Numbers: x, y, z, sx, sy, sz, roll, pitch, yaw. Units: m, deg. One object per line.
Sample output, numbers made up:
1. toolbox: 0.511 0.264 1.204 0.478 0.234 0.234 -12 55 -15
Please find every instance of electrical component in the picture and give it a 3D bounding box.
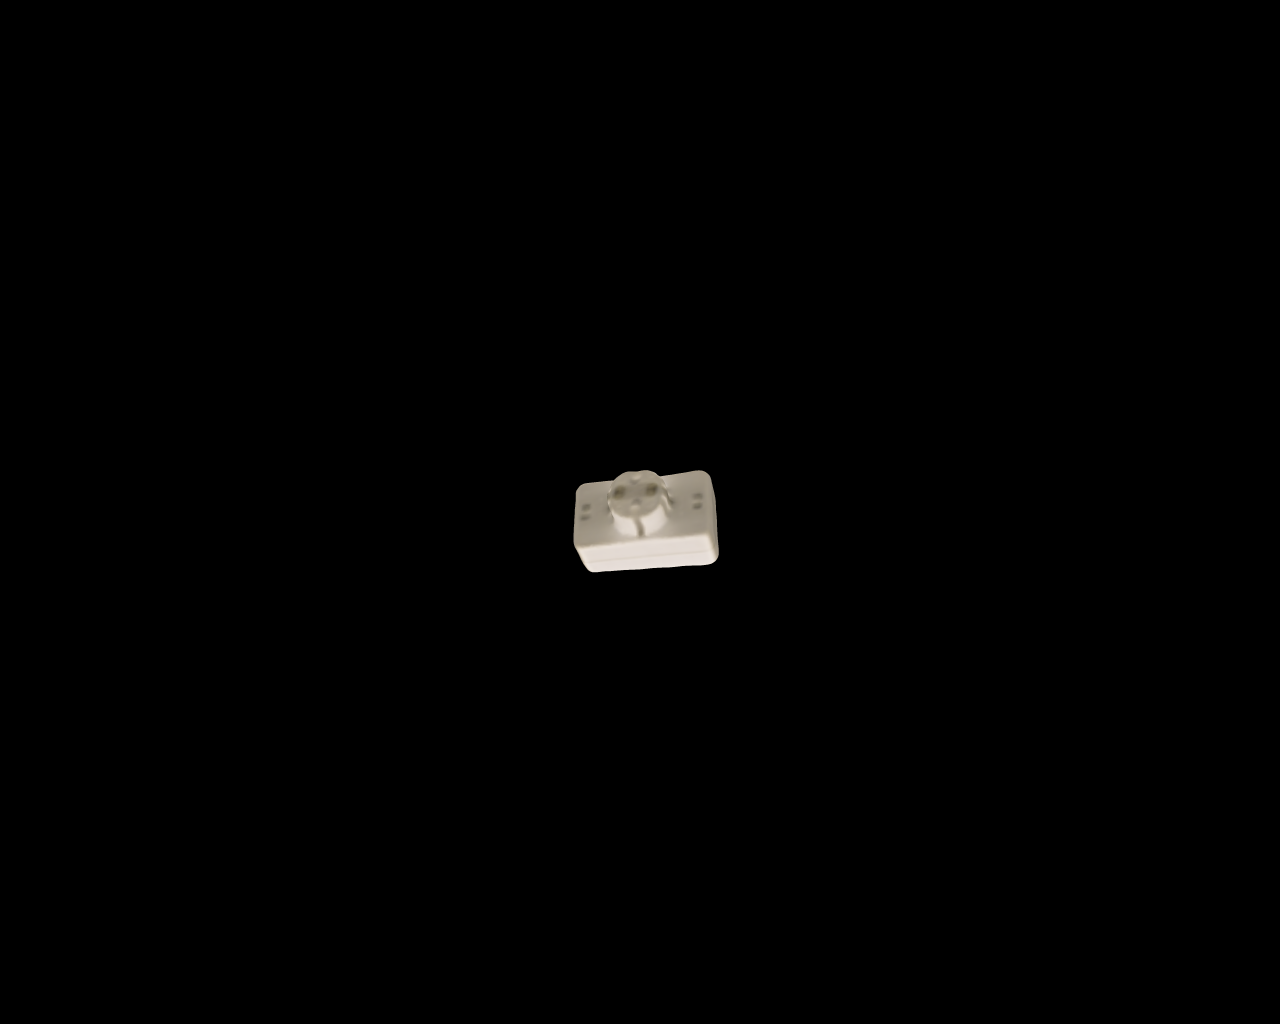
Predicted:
1. electrical component: 0.001 -0.003 0.650 0.083 0.047 0.075 -6 -32 9
